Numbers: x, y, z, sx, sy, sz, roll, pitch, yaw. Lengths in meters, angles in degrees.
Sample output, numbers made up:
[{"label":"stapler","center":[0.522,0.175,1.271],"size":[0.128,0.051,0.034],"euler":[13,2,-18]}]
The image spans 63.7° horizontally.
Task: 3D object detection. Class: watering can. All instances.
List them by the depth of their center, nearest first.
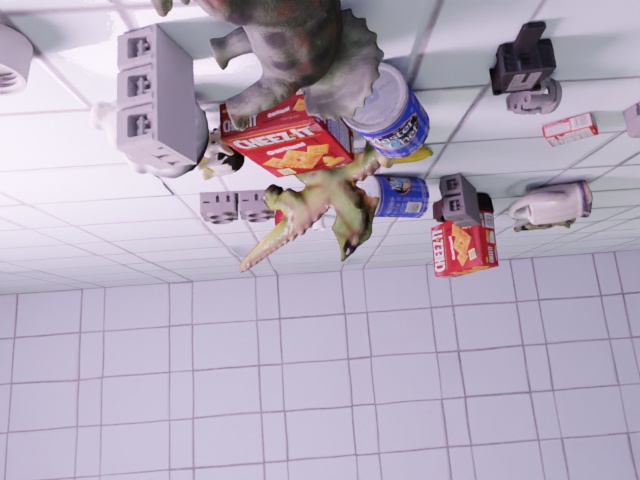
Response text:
[{"label":"watering can","center":[0.668,-0.095,1.507],"size":[0.223,0.105,0.345],"euler":[-9,168,19]}]

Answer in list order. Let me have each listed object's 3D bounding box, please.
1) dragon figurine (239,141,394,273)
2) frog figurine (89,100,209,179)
[{"label":"dragon figurine","center":[0.003,-0.050,0.998],"size":[0.121,0.408,0.246],"euler":[28,-172,-40]},{"label":"frog figurine","center":[-0.252,-0.167,0.771],"size":[0.136,0.125,0.158],"euler":[-46,140,20]}]
